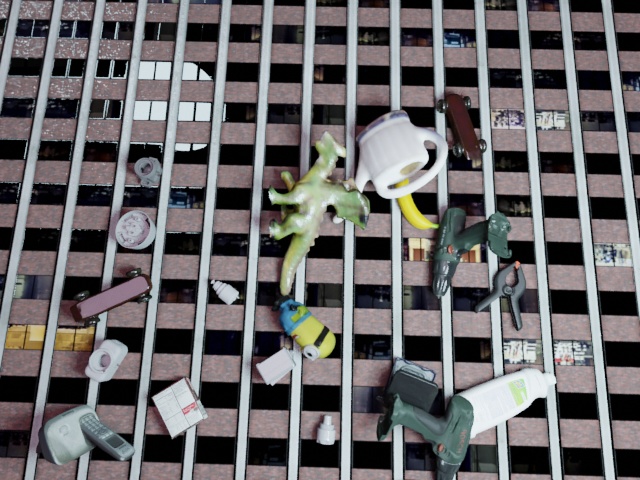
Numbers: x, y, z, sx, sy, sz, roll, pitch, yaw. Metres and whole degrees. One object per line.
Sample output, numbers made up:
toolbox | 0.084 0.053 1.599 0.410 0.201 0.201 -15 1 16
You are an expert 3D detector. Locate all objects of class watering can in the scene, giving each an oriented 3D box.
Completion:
watering can | 0.155 -0.198 1.340 0.345 0.103 0.228 -27 63 16

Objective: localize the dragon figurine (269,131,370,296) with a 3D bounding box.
dragon figurine | 0.004 -0.065 1.294 0.242 0.122 0.409 -3 93 11
